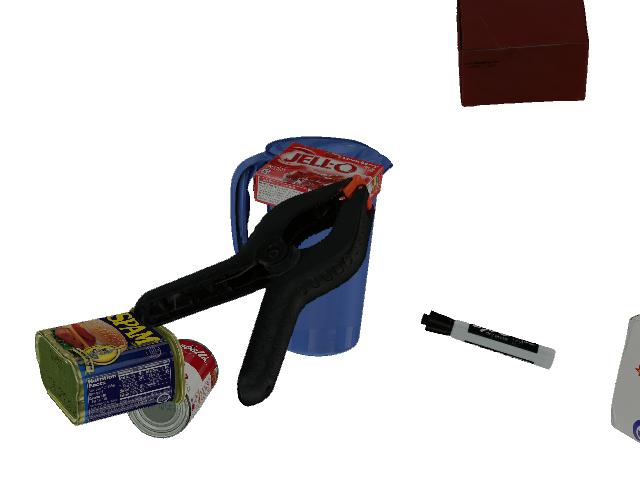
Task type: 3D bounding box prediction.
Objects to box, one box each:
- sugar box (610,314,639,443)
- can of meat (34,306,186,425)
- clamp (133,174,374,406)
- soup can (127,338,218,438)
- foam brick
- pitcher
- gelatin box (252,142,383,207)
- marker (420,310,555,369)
[{"bbox_3d":[0.281,0.123,0.718,0.048,0.093,0.176,-15,29,-37],"label":"sugar box"},{"bbox_3d":[-0.163,0.095,0.817,0.083,0.057,0.102,-11,20,-30],"label":"can of meat"},{"bbox_3d":[-0.023,0.027,0.670,0.120,0.171,0.039,43,-15,36],"label":"clamp"},{"bbox_3d":[-0.150,0.149,1.082,0.068,0.068,0.102,0,15,11],"label":"soup can"},{"bbox_3d":[0.124,-0.120,0.663,0.078,0.051,0.053,-2,-35,7],"label":"foam brick"},{"bbox_3d":[-0.012,0.006,1.234,0.149,0.243,0.144,11,19,23],"label":"pitcher"},{"bbox_3d":[-0.002,-0.049,0.900,0.089,0.030,0.073,17,32,20],"label":"gelatin box"},{"bbox_3d":[0.149,0.088,0.954,0.121,0.020,0.020,18,2,5],"label":"marker"}]
